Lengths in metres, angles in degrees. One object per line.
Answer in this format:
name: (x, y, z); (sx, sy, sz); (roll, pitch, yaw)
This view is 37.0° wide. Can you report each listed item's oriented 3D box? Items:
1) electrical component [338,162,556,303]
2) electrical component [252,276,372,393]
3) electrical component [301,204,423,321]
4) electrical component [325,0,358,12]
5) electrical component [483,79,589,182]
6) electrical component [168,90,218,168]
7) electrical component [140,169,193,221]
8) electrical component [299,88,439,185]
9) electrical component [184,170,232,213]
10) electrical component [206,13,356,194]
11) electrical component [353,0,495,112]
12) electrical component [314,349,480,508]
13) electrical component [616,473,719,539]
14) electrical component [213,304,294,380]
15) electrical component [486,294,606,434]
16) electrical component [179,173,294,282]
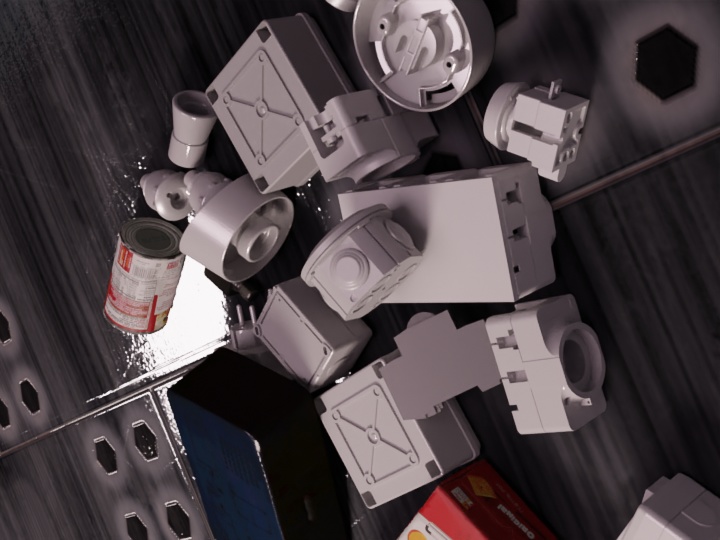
electrical component: (0.065, -0.026, 0.804); (0.150, 0.062, 0.089); (-2, 103, 45)
electrical component: (-0.043, 0.048, 0.938); (0.096, 0.061, 0.061); (47, 132, 21)
electrical component: (0.002, -0.005, 0.771); (0.051, 0.080, 0.080); (49, 133, 12)
electrical component: (-0.006, -0.226, 0.817); (0.040, 0.040, 0.046); (54, 128, 15)
electrical component: (0.118, -0.099, 0.728); (0.055, 0.048, 0.066); (24, 121, 28)
electrical component: (-0.157, -0.128, 0.999); (0.044, 0.044, 0.065); (43, 135, 25)
electrical component: (-0.192, -0.078, 1.050); (0.062, 0.048, 0.048); (26, 122, 44)
electrical component: (0.009, -0.101, 0.810); (0.050, 0.089, 0.055); (-31, 82, 46)
electrical component: (-0.141, -0.072, 1.002); (0.062, 0.048, 0.048); (39, 129, 38)
electrical component: (-0.062, -0.136, 0.891); (0.109, 0.056, 0.108); (-39, 77, 45)
electrical component: (0.045, -0.163, 0.766); (0.099, 0.064, 0.099); (12, 114, 28)
electrical component: (0.029, 0.130, 0.901); (0.109, 0.056, 0.108); (-37, 79, 45)
electrical component: (0.211, 0.197, 0.746); (0.061, 0.062, 0.096); (36, 127, 30)
electrical component: (-0.101, 0.070, 1.012); (0.066, 0.047, 0.076); (1, 106, 44)
electrical component: (0.138, 0.068, 0.777); (0.056, 0.050, 0.089); (-14, 95, 46)
electrical component: (-0.107, -0.039, 0.944); (0.064, 0.099, 0.099); (37, 128, 21)
